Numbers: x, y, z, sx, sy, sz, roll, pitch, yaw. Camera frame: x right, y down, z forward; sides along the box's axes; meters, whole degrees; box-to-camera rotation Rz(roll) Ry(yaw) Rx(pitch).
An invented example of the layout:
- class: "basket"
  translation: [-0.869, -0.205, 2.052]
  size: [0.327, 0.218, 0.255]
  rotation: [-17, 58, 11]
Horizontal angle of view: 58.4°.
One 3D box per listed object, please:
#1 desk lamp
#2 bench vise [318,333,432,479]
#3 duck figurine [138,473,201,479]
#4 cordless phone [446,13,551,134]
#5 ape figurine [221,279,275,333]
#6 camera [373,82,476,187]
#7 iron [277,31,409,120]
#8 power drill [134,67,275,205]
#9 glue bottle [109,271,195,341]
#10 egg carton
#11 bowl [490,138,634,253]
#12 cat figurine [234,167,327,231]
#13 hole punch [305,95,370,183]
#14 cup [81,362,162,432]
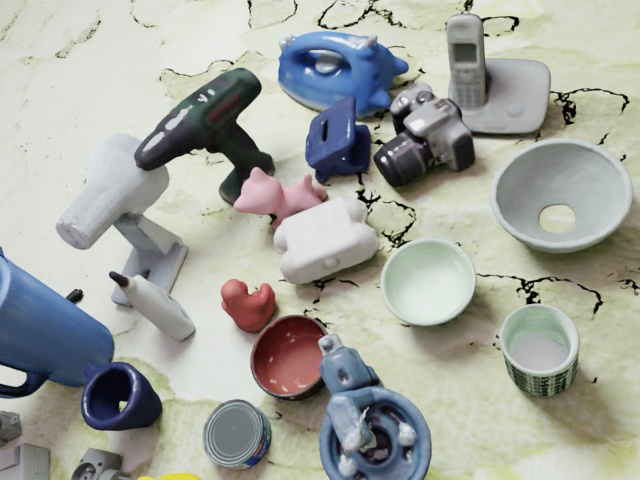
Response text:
- class: "desk lamp"
  translation: [-0.295, -0.026, 0.880]
  size: [0.117, 0.214, 0.203]
  rotation: [5, 63, 24]
- class: "bench vise"
  translation: [0.030, 0.192, 0.621]
  size: [0.121, 0.220, 0.206]
  rotation: [-44, 55, -7]
- class: "duck figurine"
  translation: [-0.185, 0.325, 0.707]
  size: [0.104, 0.086, 0.077]
  rotation: [19, 69, 29]
- class: "cordless phone"
  translation: [0.250, -0.239, 0.815]
  size: [0.147, 0.185, 0.094]
  rotation: [6, 63, 24]
- class: "ape figurine"
  translation: [-0.109, 0.086, 0.817]
  size: [0.077, 0.092, 0.076]
  rotation: [-3, 60, 19]
- class: "camera"
  translation: [0.140, -0.155, 0.858]
  size: [0.137, 0.101, 0.143]
  rotation: [-34, 55, 0]
- class: "iron"
  translation: [0.010, -0.300, 0.970]
  size: [0.257, 0.142, 0.119]
  rotation: [15, 67, 28]
- class: "power drill"
  translation: [-0.160, -0.148, 0.904]
  size: [0.075, 0.209, 0.230]
  rotation: [27, 73, 32]
- class: "glue bottle"
  translation: [-0.246, 0.085, 0.820]
  size: [0.037, 0.173, 0.078]
  rotation: [-41, 55, -5]
- class: "egg carton"
  translation: [0.008, 0.003, 0.835]
  size: [0.150, 0.070, 0.107]
  rotation: [-23, 55, 7]
- class: "bowl"
  translation: [0.310, -0.046, 0.744]
  size: [0.167, 0.075, 0.167]
  rotation: [-10, 58, 16]
- class: "cat figurine"
  translation: [-0.063, -0.070, 0.875]
  size: [0.127, 0.118, 0.067]
  rotation: [-16, 56, 12]
- class: "hole punch"
  translation: [0.022, -0.162, 0.914]
  size: [0.101, 0.091, 0.108]
  rotation: [-8, 58, 17]
- class: "cup"
  translation: [-0.274, 0.220, 0.798]
  size: [0.117, 0.095, 0.092]
  rotation: [31, 75, 33]
